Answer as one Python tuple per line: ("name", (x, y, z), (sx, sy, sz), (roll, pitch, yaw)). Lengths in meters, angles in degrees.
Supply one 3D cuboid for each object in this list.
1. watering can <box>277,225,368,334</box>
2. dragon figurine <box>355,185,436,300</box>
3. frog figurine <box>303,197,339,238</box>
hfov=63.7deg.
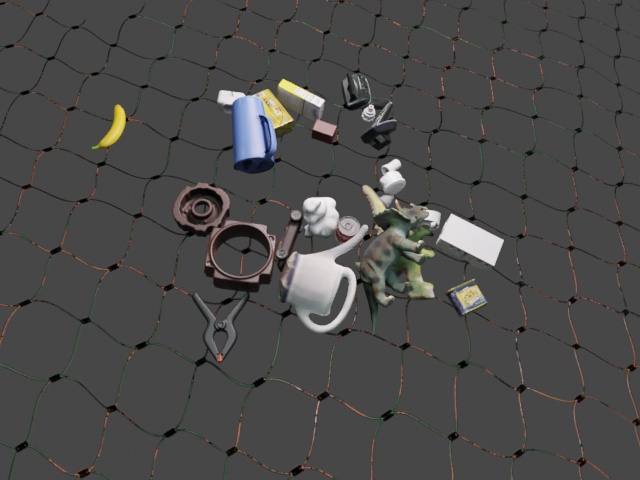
("watering can", (0.005, 0.095, 1.520), (0.224, 0.103, 0.350), (18, 80, 0))
("dragon figurine", (0.213, 0.028, 1.616), (0.245, 0.120, 0.414), (-42, 71, -17))
("frog figurine", (0.005, -0.081, 1.608), (0.123, 0.156, 0.140), (31, 62, 7))
